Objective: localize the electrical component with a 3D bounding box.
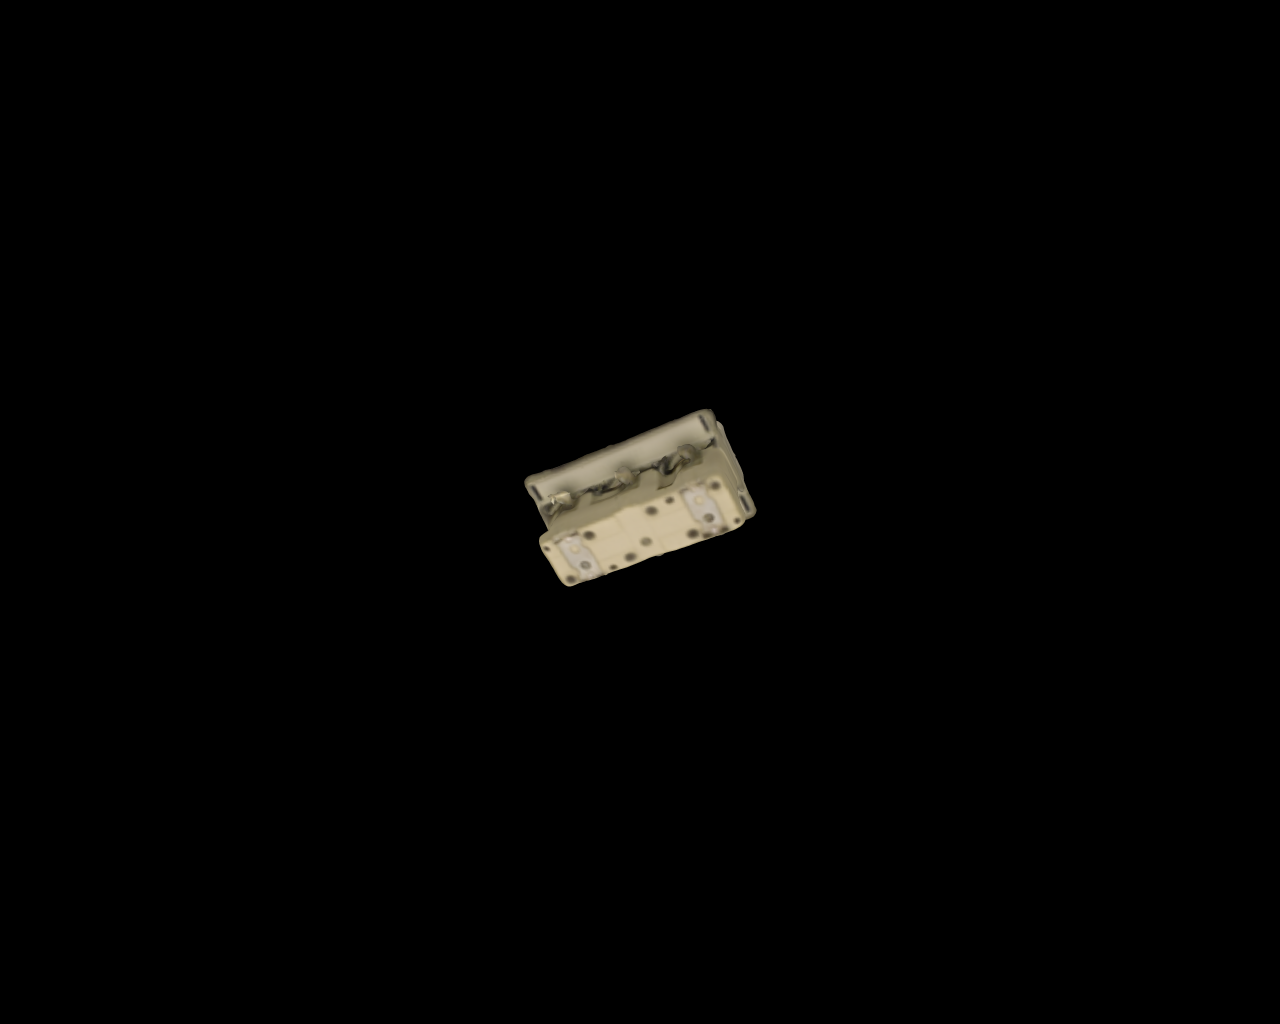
[{"bbox_3d":[0.001,-0.003,0.650,0.121,0.078,0.063,-20,31,13],"label":"electrical component"}]
